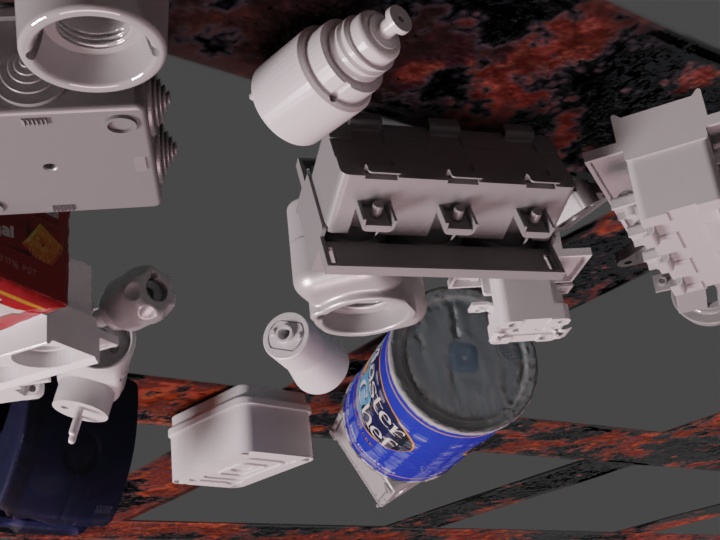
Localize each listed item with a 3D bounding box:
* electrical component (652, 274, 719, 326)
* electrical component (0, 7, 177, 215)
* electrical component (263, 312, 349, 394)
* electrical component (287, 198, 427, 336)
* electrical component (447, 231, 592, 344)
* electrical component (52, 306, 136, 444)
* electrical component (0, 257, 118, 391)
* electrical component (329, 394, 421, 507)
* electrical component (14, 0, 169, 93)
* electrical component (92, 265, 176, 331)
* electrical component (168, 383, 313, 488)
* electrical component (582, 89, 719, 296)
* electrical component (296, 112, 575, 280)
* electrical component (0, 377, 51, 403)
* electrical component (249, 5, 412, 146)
[{"bbox_3d":[0.226,0.007,0.701,0.066,0.048,0.055,-13,148,15],"label":"electrical component"},{"bbox_3d":[-0.127,-0.062,0.441,0.100,0.048,0.099,-4,157,-7],"label":"electrical component"},{"bbox_3d":[-0.039,0.056,0.749,0.044,0.044,0.065,-14,151,17],"label":"electrical component"},{"bbox_3d":[0.000,0.000,0.605,0.054,0.059,0.095,-14,155,16],"label":"electrical component"},{"bbox_3d":[0.098,0.011,0.652,0.081,0.063,0.042,-3,158,-8],"label":"electrical component"},{"bbox_3d":[-0.178,0.074,0.705,0.043,0.079,0.077,16,152,-9],"label":"electrical component"},{"bbox_3d":[-0.213,0.033,0.618,0.121,0.063,0.079,-16,155,21],"label":"electrical component"},{"bbox_3d":[0.020,0.141,0.914,0.061,0.096,0.061,-29,164,-21],"label":"electrical component"},{"bbox_3d":[-0.093,-0.095,0.375,0.055,0.047,0.055,-6,157,-2],"label":"electrical component"},{"bbox_3d":[-0.140,0.021,0.647,0.035,0.035,0.061,16,150,-42],"label":"electrical component"},{"bbox_3d":[-0.101,0.141,0.907,0.078,0.057,0.113,15,149,-41],"label":"electrical component"},{"bbox_3d":[0.173,-0.035,0.567,0.079,0.063,0.121,-16,155,21],"label":"electrical component"},{"bbox_3d":[0.037,-0.035,0.526,0.121,0.078,0.063,2,134,-19],"label":"electrical component"},{"bbox_3d":[-0.238,0.061,0.706,0.081,0.042,0.063,-8,160,4],"label":"electrical component"},{"bbox_3d":[-0.010,-0.082,0.437,0.040,0.040,0.078,14,148,-40],"label":"electrical component"}]
